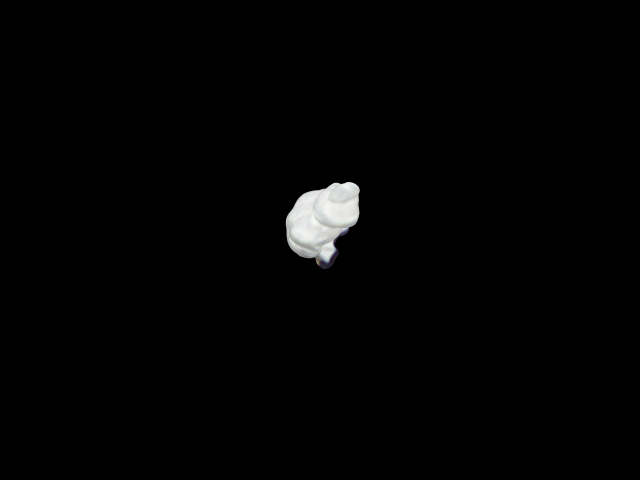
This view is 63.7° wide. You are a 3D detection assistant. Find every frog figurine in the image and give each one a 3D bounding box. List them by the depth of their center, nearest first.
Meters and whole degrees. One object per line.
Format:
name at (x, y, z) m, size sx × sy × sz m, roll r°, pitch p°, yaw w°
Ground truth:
frog figurine at (0.003, -0.043, 0.850) m, size 0.124 × 0.139 × 0.156 m, roll 39°, pitch -20°, yaw 17°
